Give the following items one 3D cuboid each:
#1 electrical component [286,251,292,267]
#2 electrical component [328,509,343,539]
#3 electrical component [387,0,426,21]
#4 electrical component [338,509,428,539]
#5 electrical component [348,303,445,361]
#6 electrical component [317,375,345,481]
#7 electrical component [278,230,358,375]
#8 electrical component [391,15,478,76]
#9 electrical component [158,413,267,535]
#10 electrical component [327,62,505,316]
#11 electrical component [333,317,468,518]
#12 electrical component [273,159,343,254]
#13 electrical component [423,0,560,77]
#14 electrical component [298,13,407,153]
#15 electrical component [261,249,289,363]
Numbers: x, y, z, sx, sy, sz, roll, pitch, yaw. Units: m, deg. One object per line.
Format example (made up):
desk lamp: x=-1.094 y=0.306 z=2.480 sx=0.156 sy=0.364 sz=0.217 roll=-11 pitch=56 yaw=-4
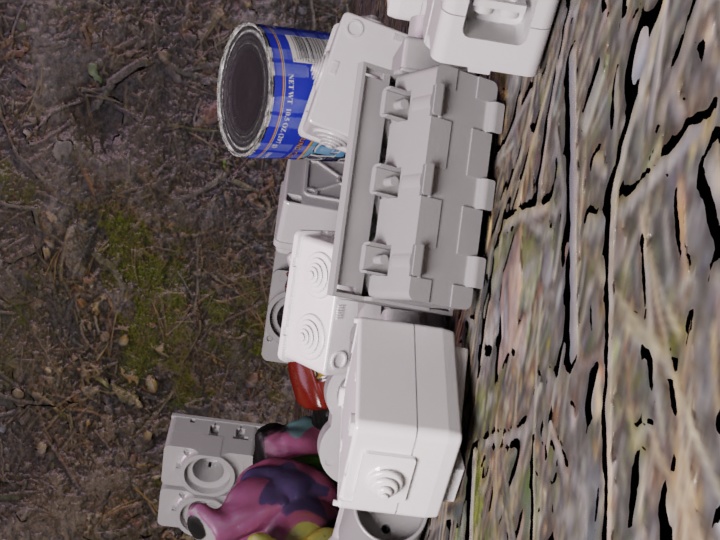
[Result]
electrical component: x=0.000 y=0.000 z=0.787 sx=0.061 sy=0.096 sz=0.061 roll=-170 pitch=59 yaw=-85
electrical component: x=-0.001 y=0.188 z=0.777 sx=0.040 sy=0.040 sz=0.046 roll=127 pitch=157 yaw=-81
electrical component: x=0.047 y=-0.220 z=0.741 sx=0.096 sy=0.061 sz=0.061 roll=-87 pitch=7 yaw=-47
electrical component: x=0.014 y=0.134 z=0.648 sx=0.077 sy=0.043 sz=0.079 roll=107 pitch=171 yaw=-63
electrical component: x=0.023 y=0.025 z=0.651 sx=0.078 sy=0.058 sz=0.057 roll=109 pitch=166 yaw=-70
electrical component: x=0.000 y=0.097 z=0.828 sx=0.074 sy=0.052 sz=0.138 roll=175 pitch=103 yaw=-85
electrical component: x=-0.001 y=0.022 z=0.713 sx=0.048 sy=0.100 sz=0.099 roll=19 pitch=104 yaw=47
electrical component: x=0.047 y=-0.137 z=0.676 sx=0.066 sy=0.047 sz=0.076 roll=-167 pitch=85 yaw=-85
electrical component: x=-0.106 y=0.217 z=1.093 sx=0.060 sy=0.186 sz=0.105 roll=-91 pitch=10 yaw=-61
electrical component: x=0.032 y=-0.041 z=0.560 sx=0.063 sy=0.079 sz=0.121 roll=0 pitch=81 yaw=56
electrical component: x=0.022 y=0.079 z=0.542 sx=0.096 sy=0.061 sz=0.061 roll=-88 pitch=8 yaw=-52
electrical component: x=-0.018 y=-0.057 z=0.973 sx=0.108 sy=0.109 sz=0.056 roll=-89 pitch=11 yaw=-56
electrical component: x=0.060 y=-0.131 z=0.500 sx=0.089 sy=0.050 sz=0.055 roll=-88 pitch=8 yaw=-51
electrical component: x=0.012 y=-0.126 z=0.766 sx=0.048 sy=0.100 sz=0.099 roll=163 pitch=126 yaw=-81
electrical component: x=-0.034 y=0.002 z=1.072 sx=0.060 sy=0.105 sz=0.186 roll=-167 pitch=84 yaw=-85
